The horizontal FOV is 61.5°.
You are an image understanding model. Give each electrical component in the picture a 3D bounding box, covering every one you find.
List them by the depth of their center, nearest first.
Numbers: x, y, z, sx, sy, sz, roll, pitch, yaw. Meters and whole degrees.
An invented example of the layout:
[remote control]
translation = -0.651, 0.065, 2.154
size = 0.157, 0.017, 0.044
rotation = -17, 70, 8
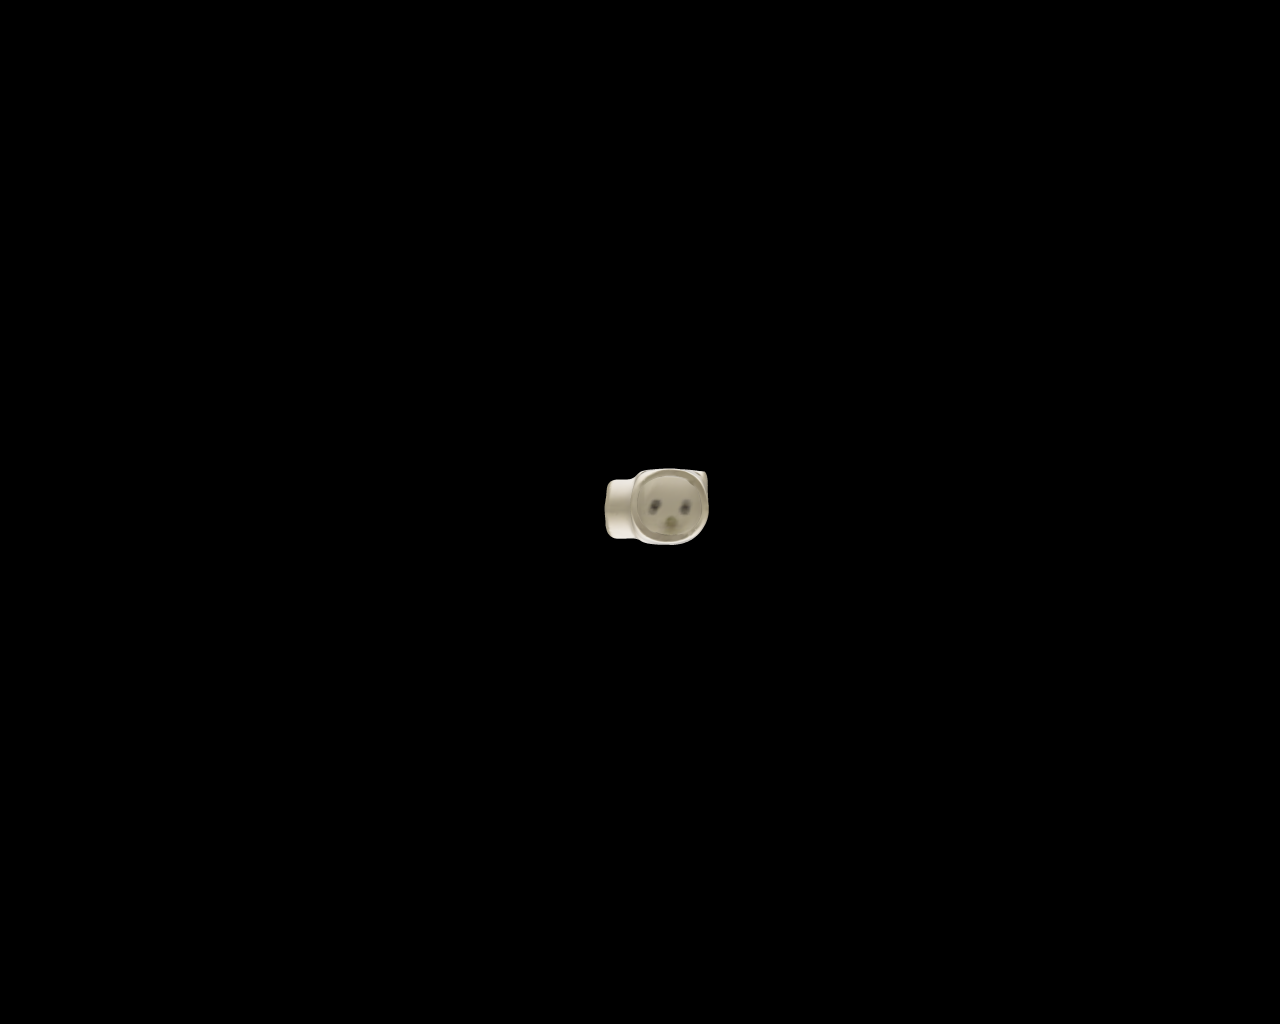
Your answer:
[electrical component]
translation = 0.001, -0.003, 0.650
size = 0.079, 0.043, 0.077
rotation = 0, -2, 4
